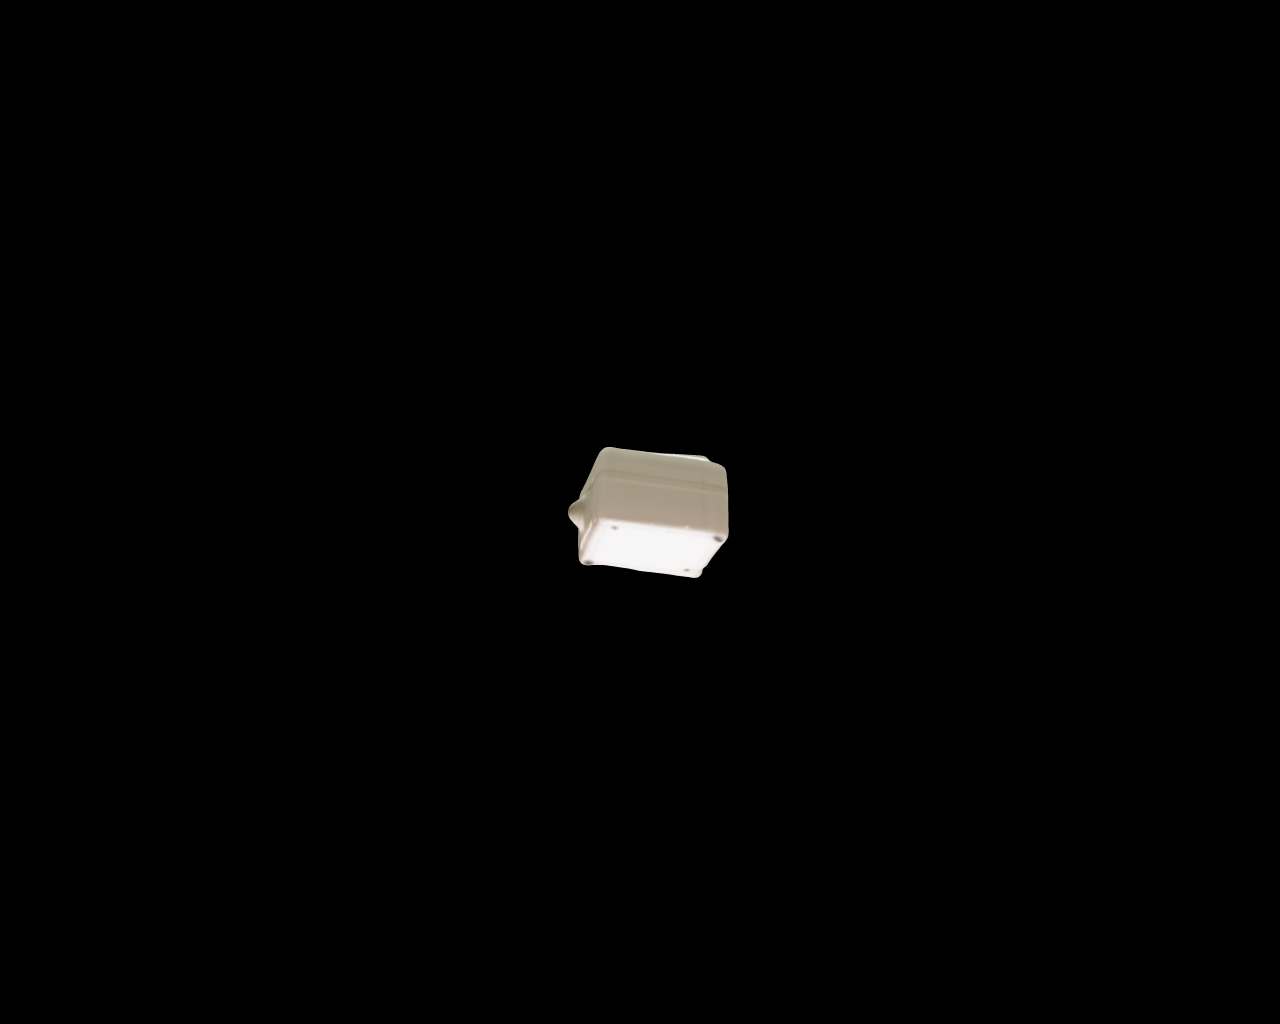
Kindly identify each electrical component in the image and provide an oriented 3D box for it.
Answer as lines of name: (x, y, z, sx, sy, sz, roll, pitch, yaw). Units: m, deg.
electrical component: (0.001, -0.003, 0.650, 0.096, 0.061, 0.061, 8, -32, -14)
